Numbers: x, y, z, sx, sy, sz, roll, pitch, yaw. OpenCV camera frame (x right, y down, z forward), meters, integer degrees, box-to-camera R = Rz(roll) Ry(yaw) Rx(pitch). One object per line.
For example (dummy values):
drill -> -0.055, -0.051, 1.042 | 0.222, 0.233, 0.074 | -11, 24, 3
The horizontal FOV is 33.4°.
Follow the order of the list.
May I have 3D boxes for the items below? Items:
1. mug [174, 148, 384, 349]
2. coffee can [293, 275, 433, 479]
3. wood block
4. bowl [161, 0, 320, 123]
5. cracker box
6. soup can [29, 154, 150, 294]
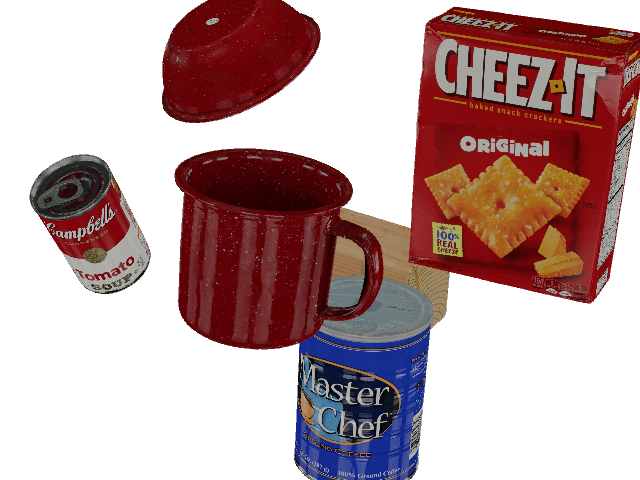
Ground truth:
mug -> -0.022, 0.008, 0.565 | 0.117, 0.081, 0.093 | 15, 25, 17
coffee can -> 0.032, 0.112, 0.841 | 0.103, 0.140, 0.103 | 2, 23, -1
wood block -> 0.021, 0.026, 1.098 | 0.206, 0.091, 0.090 | 18, 31, 30
bowl -> -0.084, -0.178, 0.966 | 0.162, 0.162, 0.055 | 0, -44, 34
cracker box -> 0.162, -0.069, 0.869 | 0.164, 0.214, 0.072 | 14, 29, 24
soup can -> -0.188, -0.012, 0.880 | 0.068, 0.068, 0.102 | 0, -39, 15
